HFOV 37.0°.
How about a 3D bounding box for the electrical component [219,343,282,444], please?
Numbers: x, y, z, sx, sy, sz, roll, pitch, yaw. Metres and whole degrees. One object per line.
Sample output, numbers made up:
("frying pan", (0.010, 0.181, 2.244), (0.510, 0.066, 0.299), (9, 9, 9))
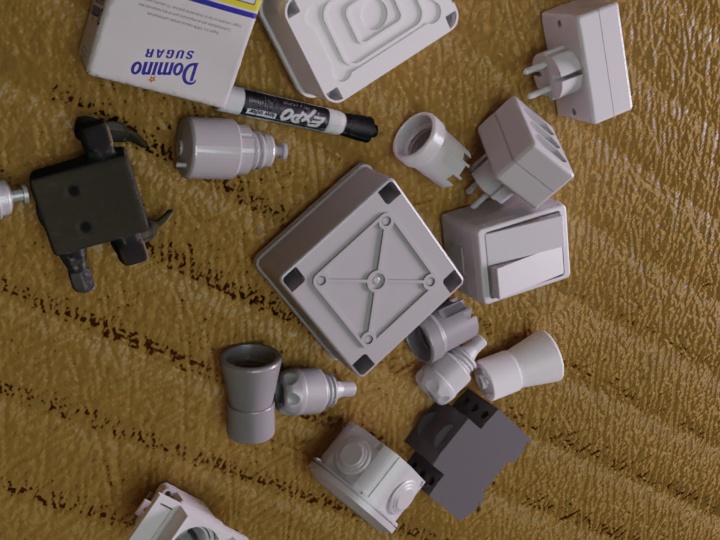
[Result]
("electrical component", (-0.078, 0.090, 0.767), (0.044, 0.044, 0.065), (-8, 114, -25))

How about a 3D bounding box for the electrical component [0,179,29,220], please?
("electrical component", (-0.239, -0.039, 0.643), (0.078, 0.040, 0.040), (-12, 111, -24))

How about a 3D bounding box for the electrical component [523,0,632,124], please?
("electrical component", (0.155, -0.151, 0.805), (0.076, 0.047, 0.083), (-23, 115, -19))

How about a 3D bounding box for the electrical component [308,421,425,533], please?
("electrical component", (0.005, 0.156, 0.808), (0.051, 0.080, 0.080), (-51, 121, -11))

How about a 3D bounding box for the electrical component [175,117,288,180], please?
("electrical component", (-0.086, -0.079, 0.709), (0.078, 0.040, 0.040), (-1, 106, -27))

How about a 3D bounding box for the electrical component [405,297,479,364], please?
("electrical component", (0.062, 0.045, 0.825), (0.046, 0.040, 0.040), (-24, 115, -24))

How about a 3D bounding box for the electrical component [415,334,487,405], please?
("electrical component", (0.074, 0.075, 0.843), (0.061, 0.035, 0.035), (-43, 120, -11))

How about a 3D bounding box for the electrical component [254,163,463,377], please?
("electrical component", (0.000, 0.000, 0.769), (0.109, 0.056, 0.108), (-43, 120, -9))

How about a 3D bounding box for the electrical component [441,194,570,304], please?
("electrical component", (0.119, -0.019, 0.820), (0.096, 0.061, 0.061), (-17, 113, -22))

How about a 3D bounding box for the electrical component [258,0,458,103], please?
("electrical component", (-0.003, -0.171, 0.712), (0.113, 0.057, 0.078), (-35, 118, -13))

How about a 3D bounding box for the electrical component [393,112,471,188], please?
("electrical component", (0.053, -0.086, 0.779), (0.046, 0.040, 0.040), (34, 89, -37))

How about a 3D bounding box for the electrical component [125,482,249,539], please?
("electrical component", (-0.125, 0.185, 0.759), (0.081, 0.064, 0.042), (37, 88, -31))

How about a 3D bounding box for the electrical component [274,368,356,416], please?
("electrical component", (-0.032, 0.089, 0.793), (0.061, 0.035, 0.035), (1, 105, -30))

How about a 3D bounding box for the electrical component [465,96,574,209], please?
("electrical component", (0.108, -0.076, 0.800), (0.047, 0.065, 0.077), (32, 119, -31))

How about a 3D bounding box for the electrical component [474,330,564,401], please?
("electrical component", (0.125, 0.080, 0.868), (0.065, 0.044, 0.044), (-19, 114, -15))
